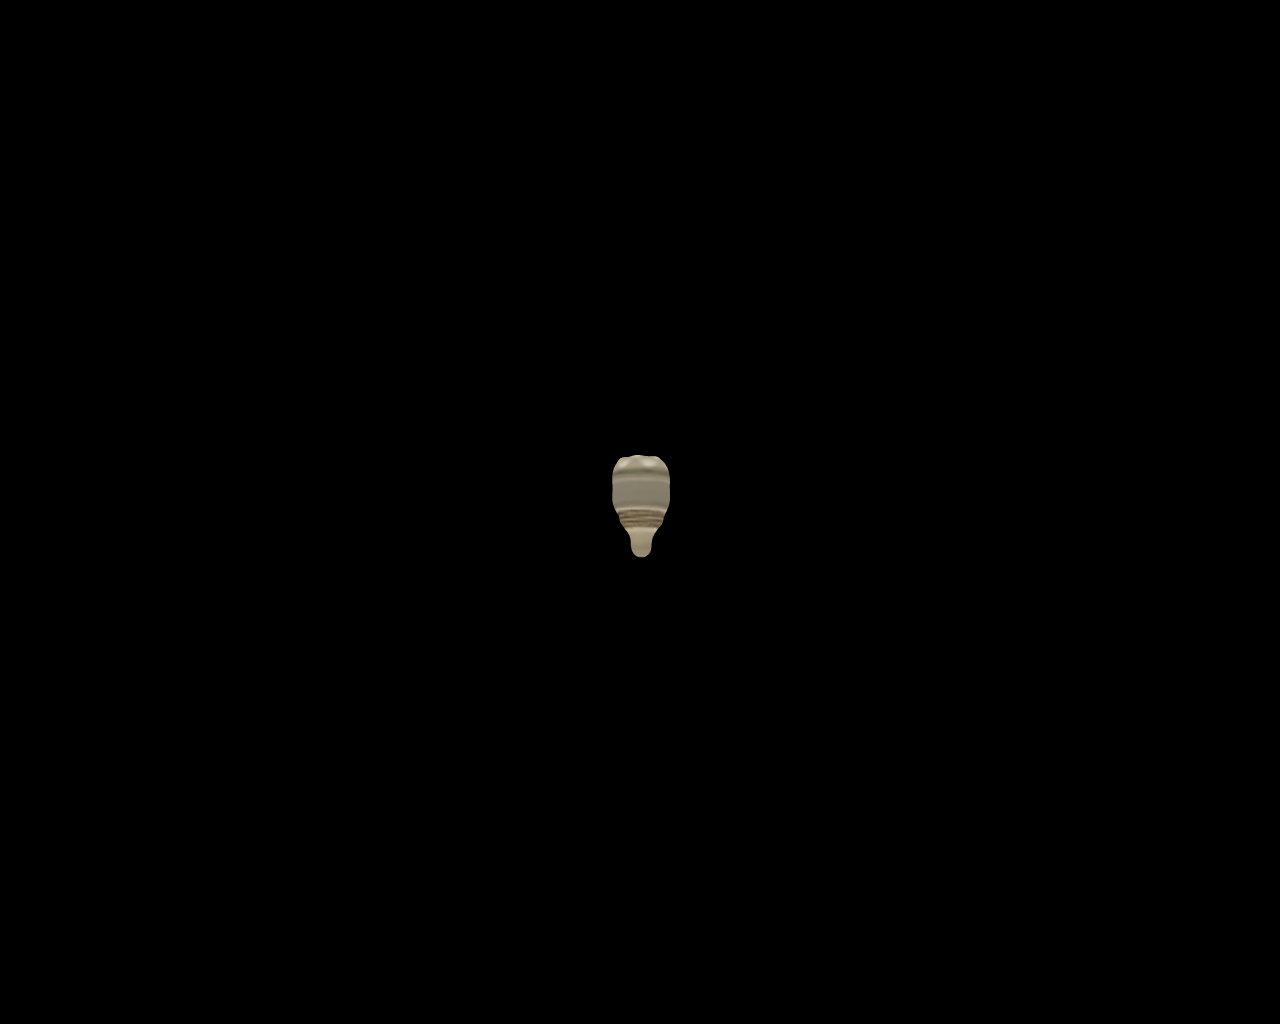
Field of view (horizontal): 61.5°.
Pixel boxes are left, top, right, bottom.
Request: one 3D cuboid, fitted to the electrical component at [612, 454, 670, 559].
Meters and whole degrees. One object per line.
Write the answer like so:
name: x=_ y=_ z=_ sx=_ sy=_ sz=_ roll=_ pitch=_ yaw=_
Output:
electrical component: x=0.001 y=-0.003 z=0.650 sx=0.035 sy=0.061 sz=0.035 roll=0 pitch=-7 yaw=0
